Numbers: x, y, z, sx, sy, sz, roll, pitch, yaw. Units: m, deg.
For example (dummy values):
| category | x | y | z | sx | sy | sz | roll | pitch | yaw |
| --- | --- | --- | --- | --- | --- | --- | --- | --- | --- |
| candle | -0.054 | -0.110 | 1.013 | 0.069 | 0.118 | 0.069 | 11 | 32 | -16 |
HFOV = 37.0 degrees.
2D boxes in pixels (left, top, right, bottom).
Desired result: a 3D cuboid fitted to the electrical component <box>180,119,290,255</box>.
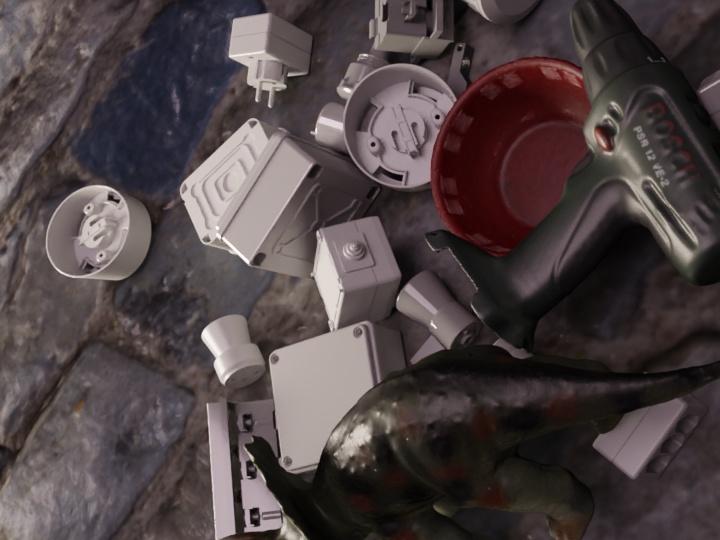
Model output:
| category | x | y | z | sx | sy | sz | roll | pitch | yaw |
| --- | --- | --- | --- | --- | --- | --- | --- | --- | --- |
| electrical component | -0.104 | -0.076 | 1.009 | 0.113 | 0.057 | 0.078 | -40 | 61 | 23 |

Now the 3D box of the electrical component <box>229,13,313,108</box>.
| category | x | y | z | sx | sy | sz | roll | pitch | yaw |
| --- | --- | --- | --- | --- | --- | --- | --- | --- | --- |
| electrical component | -0.086 | -0.193 | 1.015 | 0.047 | 0.066 | 0.076 | 1 | 81 | 35 |

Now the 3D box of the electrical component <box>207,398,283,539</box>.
| category | x | y | z | sx | sy | sz | roll | pitch | yaw |
| --- | --- | --- | --- | --- | --- | --- | --- | --- | --- |
| electrical component | -0.094 | 0.177 | 0.943 | 0.063 | 0.078 | 0.121 | -7 | 74 | 4 |

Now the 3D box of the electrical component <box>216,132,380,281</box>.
| category | x | y | z | sx | sy | sz | roll | pitch | yaw |
| --- | --- | --- | --- | --- | --- | --- | --- | --- | --- |
| electrical component | -0.053 | -0.053 | 0.937 | 0.056 | 0.109 | 0.108 | 42 | 105 | 31 |

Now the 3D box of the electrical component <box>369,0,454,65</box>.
| category | x | y | z | sx | sy | sz | roll | pitch | yaw |
| --- | --- | --- | --- | --- | --- | --- | --- | --- | --- |
| electrical component | 0.044 | -0.249 | 0.928 | 0.079 | 0.063 | 0.121 | 142 | 130 | -73 |

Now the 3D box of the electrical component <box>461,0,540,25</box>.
| category | x | y | z | sx | sy | sz | roll | pitch | yaw |
| --- | --- | --- | --- | --- | --- | --- | --- | --- | --- |
| electrical component | 0.114 | -0.245 | 0.877 | 0.051 | 0.080 | 0.080 | 40 | 104 | 39 |

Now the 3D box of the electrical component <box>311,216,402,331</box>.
| category | x | y | z | sx | sy | sz | roll | pitch | yaw |
| --- | --- | --- | --- | --- | --- | --- | --- | --- | --- |
| electrical component | 0.000 | 0.000 | 0.896 | 0.061 | 0.096 | 0.061 | -14 | 65 | -14 |

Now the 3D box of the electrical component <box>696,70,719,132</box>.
| category | x | y | z | sx | sy | sz | roll | pitch | yaw |
| --- | --- | --- | --- | --- | --- | --- | --- | --- | --- |
| electrical component | 0.276 | -0.108 | 0.747 | 0.047 | 0.066 | 0.076 | -31 | 93 | 26 |

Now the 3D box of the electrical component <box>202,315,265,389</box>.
| category | x | y | z | sx | sy | sz | roll | pitch | yaw |
| --- | --- | --- | --- | --- | --- | --- | --- | --- | --- |
| electrical component | -0.116 | 0.076 | 0.995 | 0.045 | 0.045 | 0.055 | -40 | 61 | 23 |

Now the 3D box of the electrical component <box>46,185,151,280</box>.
| category | x | y | z | sx | sy | sz | roll | pitch | yaw |
| --- | --- | --- | --- | --- | --- | --- | --- | --- | --- |
| electrical component | -0.267 | -0.037 | 1.112 | 0.099 | 0.064 | 0.099 | -8 | 76 | 34 |

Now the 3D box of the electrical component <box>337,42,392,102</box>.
| category | x | y | z | sx | sy | sz | roll | pitch | yaw |
| --- | --- | --- | --- | --- | --- | --- | --- | --- | --- |
| electrical component | 0.011 | -0.174 | 0.958 | 0.048 | 0.048 | 0.062 | 20 | 86 | 36 |

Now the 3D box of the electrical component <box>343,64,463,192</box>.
| category | x | y | z | sx | sy | sz | roll | pitch | yaw |
| --- | --- | --- | --- | --- | --- | --- | --- | --- | --- |
| electrical component | 0.039 | -0.115 | 0.902 | 0.099 | 0.064 | 0.099 | -2 | 81 | 14 |

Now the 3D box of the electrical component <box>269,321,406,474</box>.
| category | x | y | z | sx | sy | sz | roll | pitch | yaw |
| --- | --- | --- | --- | --- | --- | --- | --- | --- | --- |
| electrical component | -0.015 | 0.110 | 0.909 | 0.109 | 0.056 | 0.108 | -20 | 70 | 31 |

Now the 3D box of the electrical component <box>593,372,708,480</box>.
| category | x | y | z | sx | sy | sz | roll | pitch | yaw |
| --- | --- | --- | --- | --- | --- | --- | --- | --- | --- |
| electrical component | 0.193 | 0.101 | 0.769 | 0.077 | 0.047 | 0.065 | 40 | 104 | 34 |

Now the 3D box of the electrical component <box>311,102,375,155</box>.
| category | x | y | z | sx | sy | sz | roll | pitch | yaw |
| --- | --- | --- | --- | --- | --- | --- | --- | --- | --- |
| electrical component | -0.003 | -0.122 | 0.959 | 0.078 | 0.040 | 0.040 | 20 | 93 | 19 |

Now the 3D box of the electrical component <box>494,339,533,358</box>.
| category | x | y | z | sx | sy | sz | roll | pitch | yaw |
| --- | --- | --- | --- | --- | --- | --- | --- | --- | --- |
| electrical component | 0.122 | 0.079 | 0.830 | 0.046 | 0.040 | 0.040 | 34 | 100 | 29 |

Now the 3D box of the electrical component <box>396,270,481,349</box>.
| category | x | y | z | sx | sy | sz | roll | pitch | yaw |
| --- | --- | --- | --- | --- | --- | --- | --- | --- | --- |
| electrical component | 0.067 | 0.036 | 0.877 | 0.065 | 0.044 | 0.044 | 44 | 106 | 28 |
